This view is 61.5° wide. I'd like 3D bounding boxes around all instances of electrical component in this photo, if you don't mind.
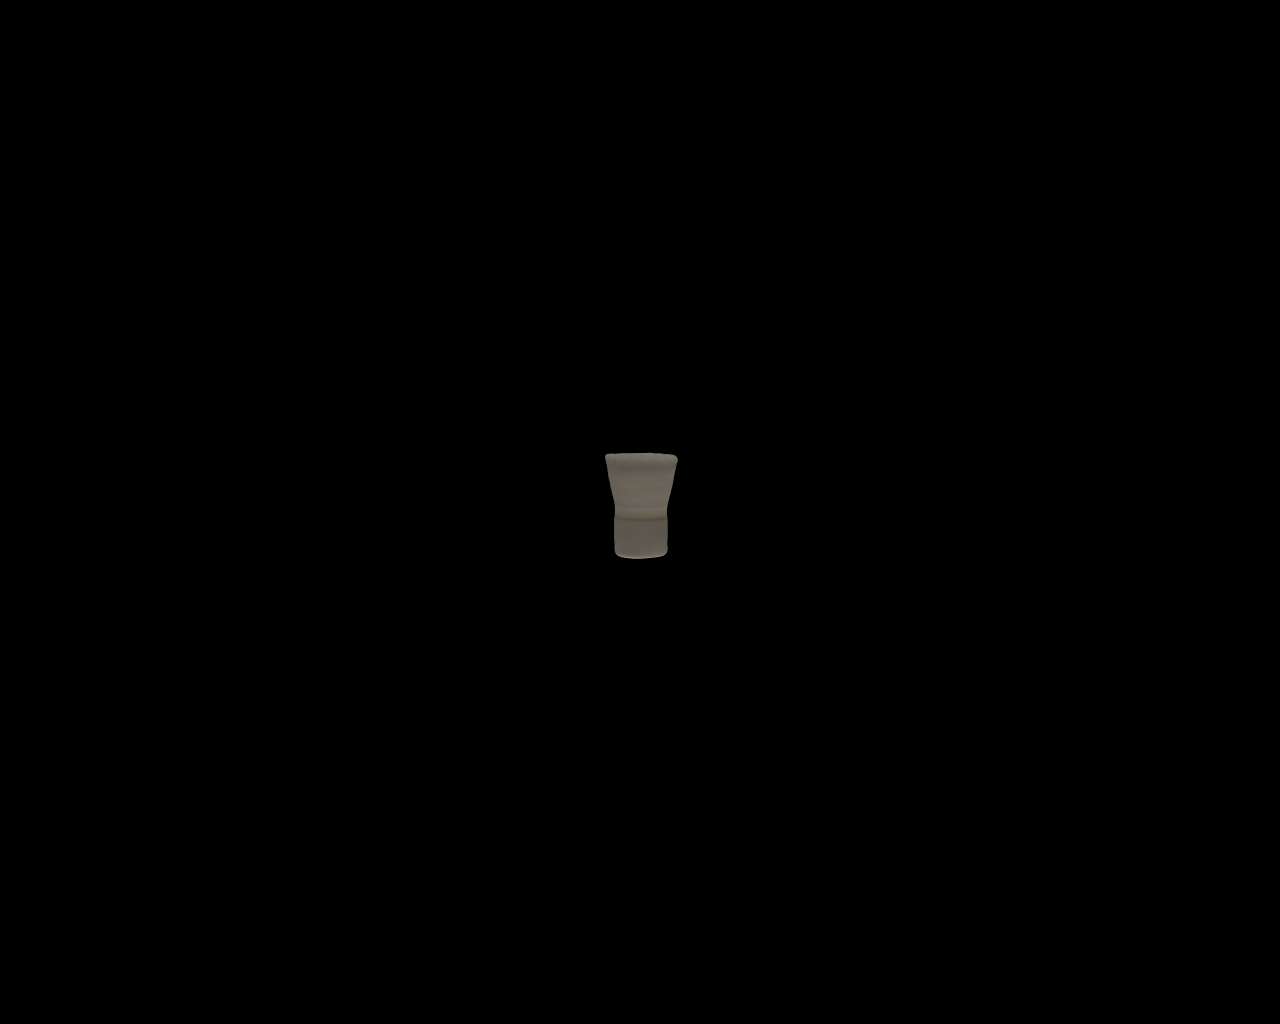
[{"bbox_3d":[0.001,-0.003,0.650,0.044,0.065,0.044,0,7,0],"label":"electrical component"}]
